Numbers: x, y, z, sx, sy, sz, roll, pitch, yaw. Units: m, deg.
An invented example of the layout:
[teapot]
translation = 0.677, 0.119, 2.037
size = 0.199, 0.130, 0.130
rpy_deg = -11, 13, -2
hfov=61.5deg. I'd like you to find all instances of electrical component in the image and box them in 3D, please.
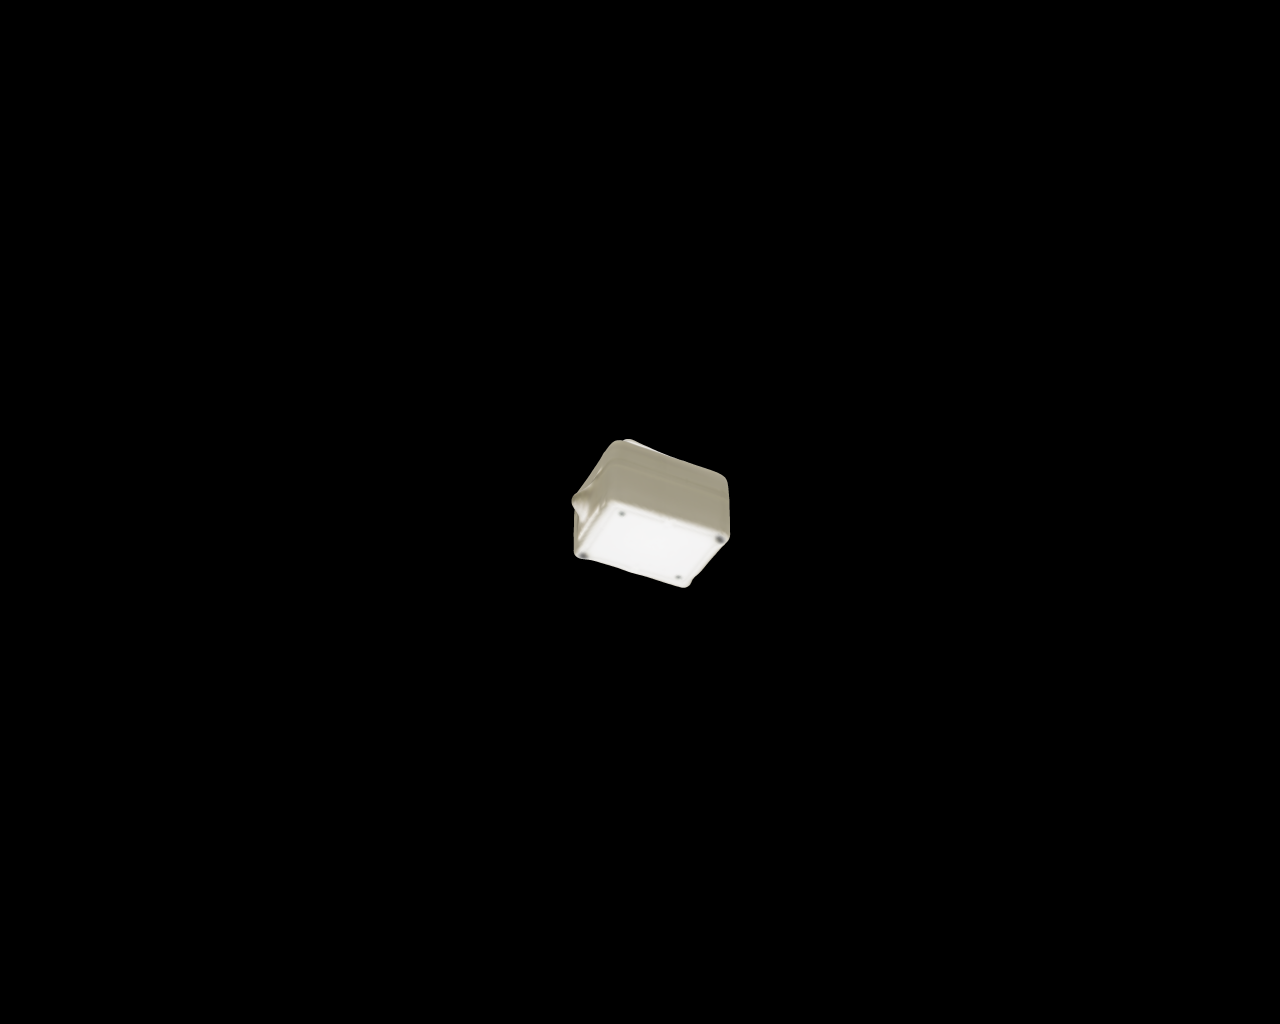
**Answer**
[electrical component]
translation = 0.001, -0.003, 0.650
size = 0.096, 0.061, 0.061
rpy_deg = 18, -44, -19
